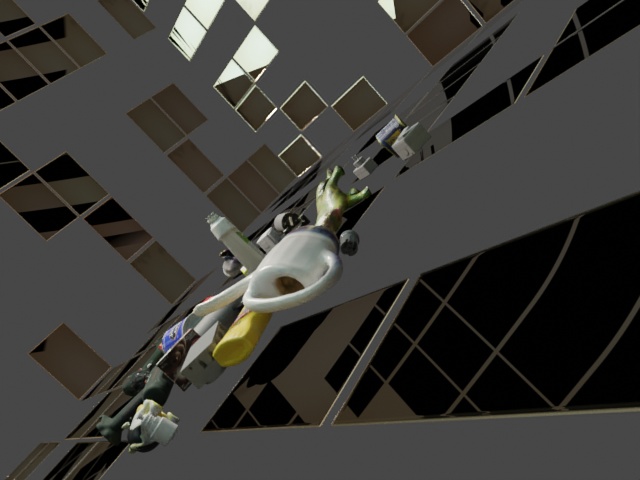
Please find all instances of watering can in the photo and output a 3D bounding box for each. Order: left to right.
[{"bbox_3d":[-0.093,0.071,1.059,0.345,0.102,0.229,-12,26,33],"label":"watering can"}]

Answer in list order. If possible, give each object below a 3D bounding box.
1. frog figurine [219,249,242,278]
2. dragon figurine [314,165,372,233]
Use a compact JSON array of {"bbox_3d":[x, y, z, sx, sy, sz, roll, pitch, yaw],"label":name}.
[{"bbox_3d":[-0.343,0.105,2.103,0.140,0.123,0.155,-66,-13,-48],"label":"frog figurine"},{"bbox_3d":[0.004,-0.071,1.418,0.245,0.121,0.409,-53,10,-10],"label":"dragon figurine"}]
